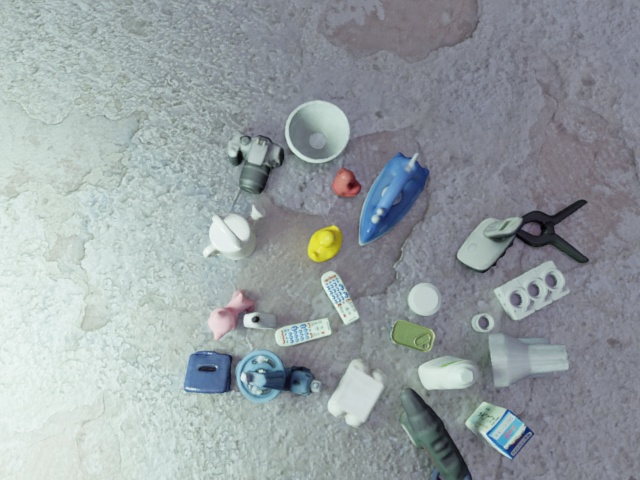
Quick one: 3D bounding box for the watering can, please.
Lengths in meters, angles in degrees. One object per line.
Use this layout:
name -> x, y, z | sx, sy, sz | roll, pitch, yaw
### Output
watering can -> -0.209, -0.021, 1.379 | 0.101, 0.194, 0.173 | 29, 81, 5

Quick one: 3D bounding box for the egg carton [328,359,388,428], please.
egg carton -> 0.093, 0.368, 1.374 | 0.107, 0.069, 0.150 | 29, 81, 5

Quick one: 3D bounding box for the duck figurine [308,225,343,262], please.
duck figurine -> 0.013, 0.005, 1.430 | 0.077, 0.086, 0.104 | 41, 83, 7

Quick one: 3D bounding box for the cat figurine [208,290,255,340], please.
cat figurine -> -0.221, 0.178, 1.382 | 0.067, 0.118, 0.128 | 38, 82, 7

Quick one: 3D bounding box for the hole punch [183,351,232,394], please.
hole punch -> -0.268, 0.317, 1.371 | 0.108, 0.091, 0.101 | 2, 80, 0

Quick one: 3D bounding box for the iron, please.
iron -> 0.174, -0.104, 1.421 | 0.118, 0.141, 0.258 | 32, 81, 6

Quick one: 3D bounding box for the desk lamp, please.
desk lamp -> 0.468, 0.271, 1.318 | 0.203, 0.213, 0.118 | -3, 80, 0

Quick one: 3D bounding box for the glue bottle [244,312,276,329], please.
glue bottle -> -0.147, 0.190, 1.352 | 0.078, 0.173, 0.037 | -1, 80, 0

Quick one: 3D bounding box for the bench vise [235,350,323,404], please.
bench vise -> -0.100, 0.307, 1.308 | 0.207, 0.220, 0.121 | -8, 80, -1

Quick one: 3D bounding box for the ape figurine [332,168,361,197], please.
ape figurine -> 0.068, -0.150, 1.454 | 0.076, 0.092, 0.078 | -16, 80, -3

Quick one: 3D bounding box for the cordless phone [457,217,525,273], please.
cordless phone -> 0.416, 0.004, 1.380 | 0.094, 0.185, 0.148 | 37, 82, 6

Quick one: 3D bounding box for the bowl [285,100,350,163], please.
bowl -> -0.005, -0.272, 1.484 | 0.167, 0.075, 0.167 | 0, 80, 0

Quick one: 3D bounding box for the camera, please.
camera -> -0.175, -0.196, 1.457 | 0.143, 0.101, 0.137 | 16, 80, 3

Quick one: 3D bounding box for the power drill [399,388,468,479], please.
power drill -> 0.240, 0.430, 1.293 | 0.075, 0.208, 0.229 | -34, 81, -5

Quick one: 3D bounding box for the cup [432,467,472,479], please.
cup -> 0.292, 0.540, 1.331 | 0.092, 0.095, 0.118 | -27, 81, -4
